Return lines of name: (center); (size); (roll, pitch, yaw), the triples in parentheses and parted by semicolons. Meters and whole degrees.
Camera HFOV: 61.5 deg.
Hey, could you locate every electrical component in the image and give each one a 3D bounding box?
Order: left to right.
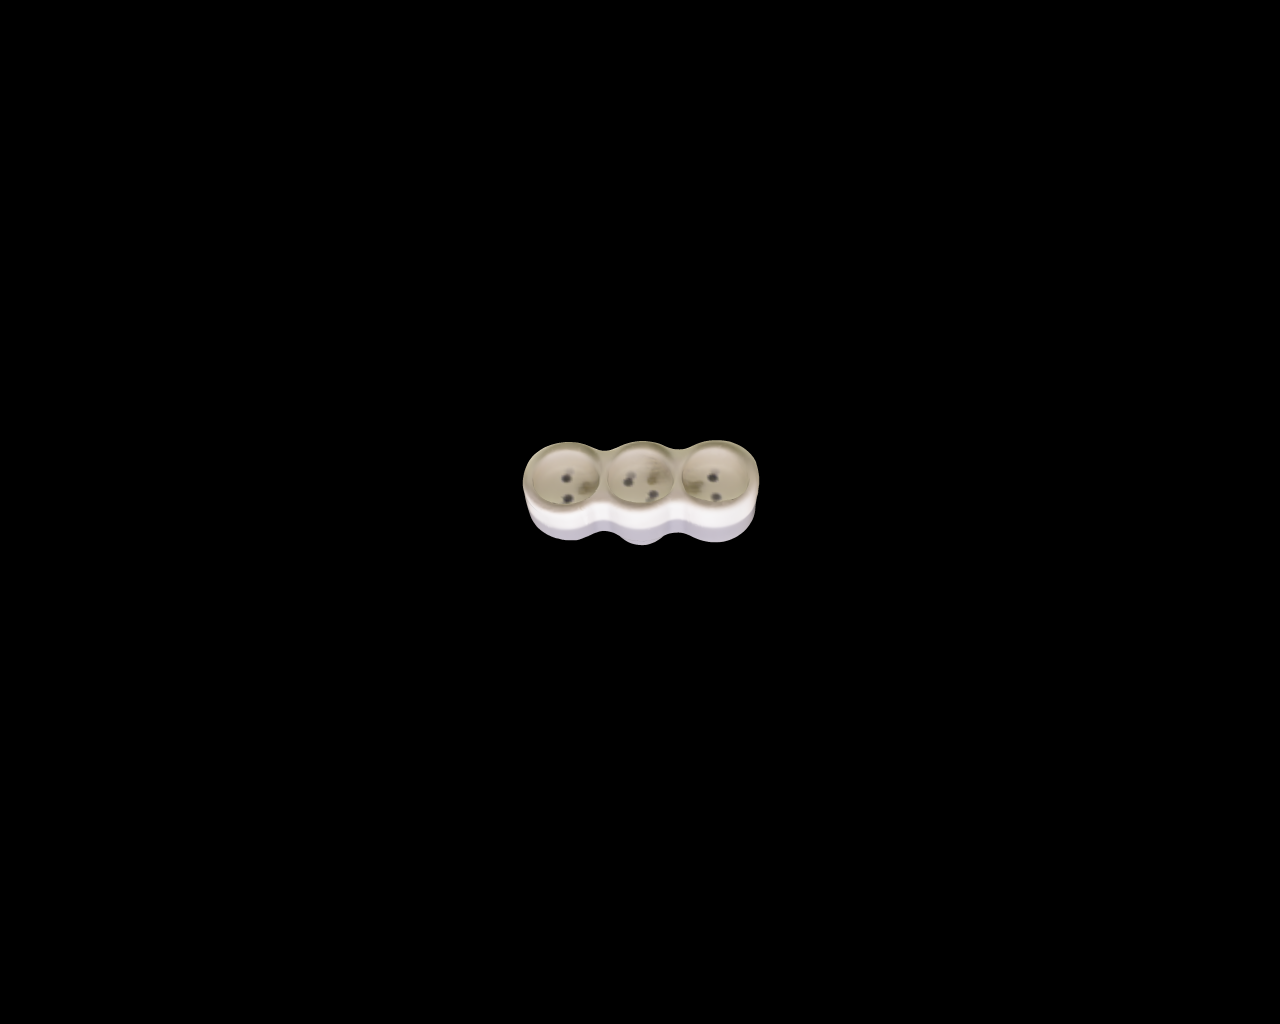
electrical component: (0.001, -0.003, 0.650); (0.138, 0.052, 0.073); (0, -32, 0)
